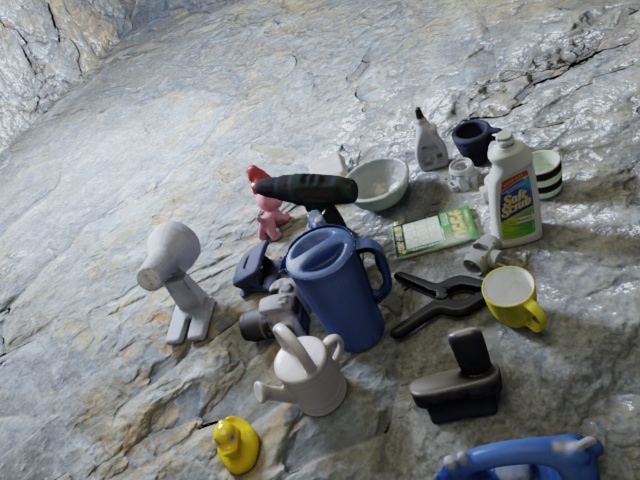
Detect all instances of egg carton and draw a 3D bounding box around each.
[{"bbox_3d":[0.025,-0.166,1.500,0.107,0.070,0.150,-22,39,6],"label":"egg carton"}]

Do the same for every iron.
[{"bbox_3d":[0.257,0.315,0.783,0.257,0.142,0.118,-12,41,17],"label":"iron"}]

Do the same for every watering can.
[{"bbox_3d":[-0.034,0.224,1.002,0.100,0.194,0.173,11,52,37],"label":"watering can"}]

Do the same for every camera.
[{"bbox_3d":[-0.098,0.150,1.193,0.136,0.101,0.143,-14,41,15],"label":"camera"}]

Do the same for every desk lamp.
[{"bbox_3d":[-0.325,0.092,1.293,0.117,0.214,0.203,-14,41,15],"label":"desk lamp"}]

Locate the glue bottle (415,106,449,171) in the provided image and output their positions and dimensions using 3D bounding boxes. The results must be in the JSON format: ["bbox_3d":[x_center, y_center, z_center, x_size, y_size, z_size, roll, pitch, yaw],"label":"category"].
[{"bbox_3d":[0.257,-0.247,1.379,0.078,0.173,0.037,-13,41,16],"label":"glue bottle"}]

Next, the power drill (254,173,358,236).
[{"bbox_3d":[-0.012,-0.067,1.300,0.229,0.209,0.075,-7,43,22],"label":"power drill"}]

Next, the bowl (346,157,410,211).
[{"bbox_3d":[0.142,-0.123,1.383,0.167,0.075,0.167,-15,40,14],"label":"bowl"}]

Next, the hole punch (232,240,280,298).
[{"bbox_3d":[-0.154,0.065,1.326,0.101,0.091,0.108,-9,42,21],"label":"hole punch"}]

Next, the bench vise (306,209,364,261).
[{"bbox_3d":[0.002,0.012,1.196,0.122,0.220,0.206,-42,42,-19],"label":"bench vise"}]

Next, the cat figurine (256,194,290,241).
[{"bbox_3d":[-0.132,-0.079,1.452,0.067,0.118,0.128,-4,44,26],"label":"cat figurine"}]

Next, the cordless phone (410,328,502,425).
[{"bbox_3d":[0.205,0.201,0.903,0.147,0.185,0.094,-19,40,10],"label":"cordless phone"}]

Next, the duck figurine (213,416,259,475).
[{"bbox_3d":[-0.158,0.351,1.016,0.077,0.086,0.104,-25,39,2],"label":"duck figurine"}]

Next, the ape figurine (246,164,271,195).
[{"bbox_3d":[-0.175,-0.173,1.600,0.076,0.092,0.078,1,46,29],"label":"ape figurine"}]

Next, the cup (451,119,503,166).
[{"bbox_3d":[0.377,-0.224,1.350,0.117,0.095,0.092,0,46,29],"label":"cup"}]
